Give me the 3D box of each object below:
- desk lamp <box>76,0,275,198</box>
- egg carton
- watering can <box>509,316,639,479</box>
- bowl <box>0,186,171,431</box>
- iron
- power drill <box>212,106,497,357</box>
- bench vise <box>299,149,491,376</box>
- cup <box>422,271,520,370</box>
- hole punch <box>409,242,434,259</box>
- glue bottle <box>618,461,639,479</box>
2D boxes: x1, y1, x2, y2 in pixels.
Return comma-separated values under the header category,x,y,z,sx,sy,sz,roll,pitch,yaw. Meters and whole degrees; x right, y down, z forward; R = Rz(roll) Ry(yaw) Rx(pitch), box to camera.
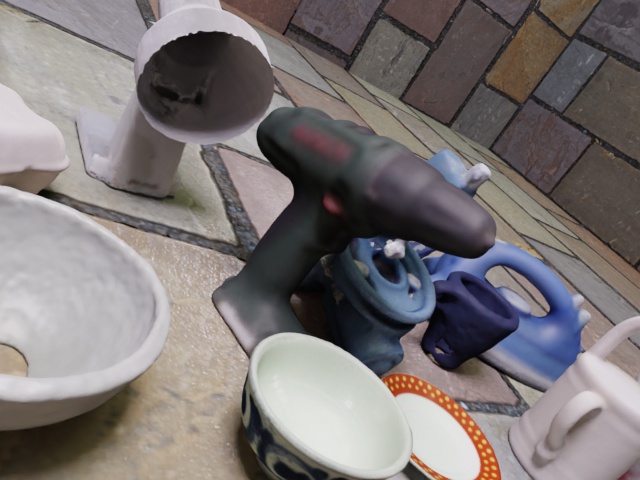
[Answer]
category,x,y,z,sx,sy,sz,roll,pitch,yaw
desk lamp,-0.149,-0.148,0.561,0.118,0.213,0.202,15,28,-39
egg carton,-0.273,-0.077,0.430,0.107,0.069,0.151,38,22,12
watering can,0.286,0.156,0.559,0.100,0.194,0.173,41,23,19
bowl,-0.173,0.043,0.310,0.168,0.074,0.167,29,22,-12
iron,0.255,0.084,0.738,0.258,0.141,0.119,33,21,-1
power drill,0.004,0.002,0.467,0.076,0.208,0.229,6,34,-50
bench vise,0.048,-0.012,0.542,0.207,0.219,0.122,45,24,27
cup,0.147,0.093,0.631,0.118,0.095,0.091,20,25,-30
hole punch,0.089,0.001,0.748,0.101,0.091,0.108,7,34,-49
glue bottle,0.368,0.217,0.571,0.037,0.173,0.078,24,23,-23
